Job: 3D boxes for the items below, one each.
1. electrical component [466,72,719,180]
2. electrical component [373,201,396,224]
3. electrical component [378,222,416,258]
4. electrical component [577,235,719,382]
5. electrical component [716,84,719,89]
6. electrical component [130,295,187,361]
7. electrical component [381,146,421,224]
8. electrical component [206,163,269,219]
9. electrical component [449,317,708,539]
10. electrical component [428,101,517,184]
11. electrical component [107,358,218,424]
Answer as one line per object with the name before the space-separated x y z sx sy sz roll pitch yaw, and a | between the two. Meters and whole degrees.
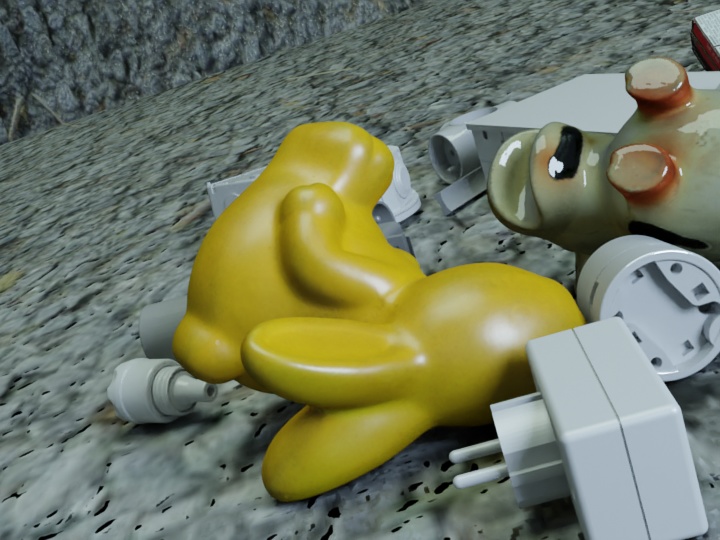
electrical component | 0.166 -0.082 0.696 0.105 0.060 0.186 -24 18 -19
electrical component | -0.010 -0.025 0.729 0.077 0.044 0.079 -9 19 28
electrical component | 0.000 0.000 0.646 0.081 0.042 0.064 -9 18 27
electrical component | 0.122 0.014 0.455 0.055 0.055 0.047 -18 13 0
electrical component | 0.231 -0.080 0.549 0.078 0.057 0.113 -50 13 -26
electrical component | -0.095 0.033 0.643 0.078 0.040 0.040 -14 17 13
electrical component | 0.002 -0.057 0.808 0.080 0.051 0.080 -17 17 5
electrical component | -0.063 -0.053 0.858 0.062 0.061 0.096 -3 15 42
electrical component | 0.068 0.060 0.375 0.076 0.047 0.083 -16 16 5
electrical component | 0.089 -0.104 0.877 0.077 0.044 0.079 -26 18 -25
electrical component | -0.101 0.063 0.565 0.061 0.035 0.035 -4 22 33
